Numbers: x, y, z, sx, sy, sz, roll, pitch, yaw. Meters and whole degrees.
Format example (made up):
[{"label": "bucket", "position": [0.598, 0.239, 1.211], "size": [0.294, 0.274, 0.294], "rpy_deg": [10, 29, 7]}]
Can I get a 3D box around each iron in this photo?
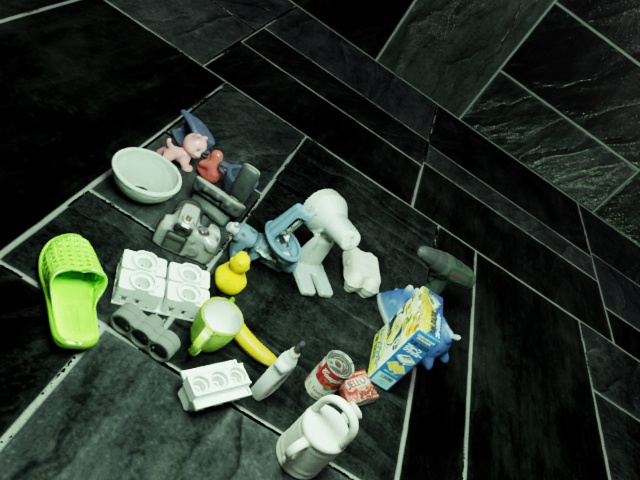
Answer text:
[{"label": "iron", "position": [0.258, 0.206, 1.516], "size": [0.119, 0.141, 0.258], "rpy_deg": [-8, 54, -46]}]

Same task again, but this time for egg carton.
[{"label": "egg carton", "position": [0.110, 0.087, 1.587], "size": [0.107, 0.069, 0.150], "rpy_deg": [22, 37, -21]}]

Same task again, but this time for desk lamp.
[{"label": "desk lamp", "position": [0.013, 0.005, 1.470], "size": [0.118, 0.213, 0.203], "rpy_deg": [7, 44, -36]}]

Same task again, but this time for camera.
[{"label": "camera", "position": [-0.299, -0.037, 1.342], "size": [0.143, 0.100, 0.137], "rpy_deg": [25, 36, -17]}]

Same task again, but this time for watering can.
[{"label": "watering can", "position": [0.008, 0.356, 1.074], "size": [0.101, 0.194, 0.173], "rpy_deg": [39, 34, 3]}]

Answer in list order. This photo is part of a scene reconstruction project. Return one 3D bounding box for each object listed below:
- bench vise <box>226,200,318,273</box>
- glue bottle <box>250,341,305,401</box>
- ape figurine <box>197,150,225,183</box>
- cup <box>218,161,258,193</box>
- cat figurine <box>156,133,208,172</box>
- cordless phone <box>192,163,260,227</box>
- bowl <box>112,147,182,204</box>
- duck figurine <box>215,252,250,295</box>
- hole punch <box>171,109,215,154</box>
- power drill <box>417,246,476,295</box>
[{"label": "bench vise", "position": [-0.110, -0.010, 1.372], "size": [0.208, 0.219, 0.121], "rpy_deg": [3, 47, -39]}, {"label": "glue bottle", "position": [-0.075, 0.253, 1.139], "size": [0.037, 0.173, 0.078], "rpy_deg": [45, 35, 12]}, {"label": "ape figurine", "position": [-0.289, -0.206, 1.555], "size": [0.078, 0.092, 0.076], "rpy_deg": [13, 41, -31]}, {"label": "cup", "position": [-0.235, -0.148, 1.533], "size": [0.118, 0.095, 0.092], "rpy_deg": [36, 34, -2]}, {"label": "cat figurine", "position": [-0.356, -0.245, 1.518], "size": [0.128, 0.117, 0.067], "rpy_deg": [0, 49, -42]}, {"label": "cordless phone", "position": [-0.236, -0.141, 1.444], "size": [0.148, 0.185, 0.094], "rpy_deg": [31, 35, -8]}, {"label": "bowl", "position": [-0.424, -0.141, 1.376], "size": [0.168, 0.074, 0.167], "rpy_deg": [24, 37, -19]}, {"label": "duck figurine", "position": [-0.194, 0.070, 1.324], "size": [0.078, 0.086, 0.104], "rpy_deg": [29, 35, -12]}, {"label": "hole punch", "position": [-0.351, -0.308, 1.620], "size": [0.101, 0.091, 0.108], "rpy_deg": [-6, 53, -45]}, {"label": "power drill", "position": [0.315, 0.116, 1.612], "size": [0.230, 0.208, 0.075], "rpy_deg": [16, 40, -28]}]
